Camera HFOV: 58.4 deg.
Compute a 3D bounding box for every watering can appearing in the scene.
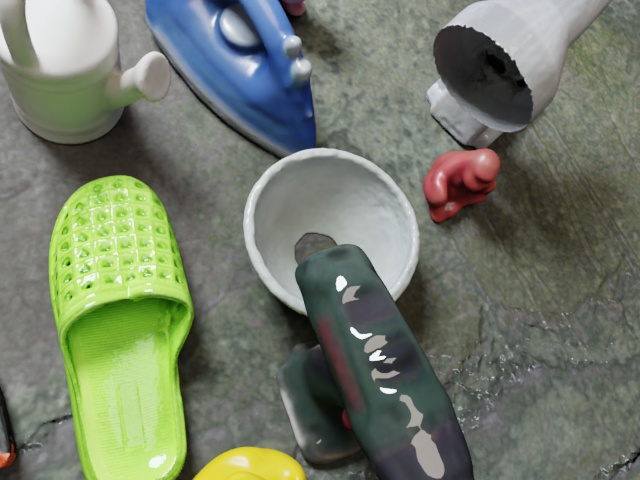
[{"bbox_3d":[-0.210,-0.166,0.474,0.173,0.193,0.101,6,71,-15],"label":"watering can"}]

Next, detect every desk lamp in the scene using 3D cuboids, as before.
[{"bbox_3d":[0.194,-0.186,0.591,0.118,0.213,0.203,47,66,3],"label":"desk lamp"}]

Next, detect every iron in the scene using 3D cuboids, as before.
[{"bbox_3d":[-0.068,-0.201,0.557,0.119,0.141,0.258,-36,85,-24],"label":"iron"}]

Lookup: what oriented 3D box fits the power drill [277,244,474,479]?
[{"bbox_3d":[0.033,0.126,0.442,0.076,0.208,0.229,-17,78,-21],"label":"power drill"}]

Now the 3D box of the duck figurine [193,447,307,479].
[{"bbox_3d":[-0.056,0.207,0.455,0.105,0.086,0.077,-11,75,-19],"label":"duck figurine"}]

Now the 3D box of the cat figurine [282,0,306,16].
[{"bbox_3d":[-0.039,-0.298,0.611,0.067,0.117,0.128,-26,81,-22],"label":"cat figurine"}]

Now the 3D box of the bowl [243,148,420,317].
[{"bbox_3d":[0.005,0.002,0.547,0.168,0.074,0.167,5,71,-15],"label":"bowl"}]

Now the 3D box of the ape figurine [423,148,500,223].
[{"bbox_3d":[0.155,-0.066,0.606,0.078,0.092,0.076,9,70,-13],"label":"ape figurine"}]
